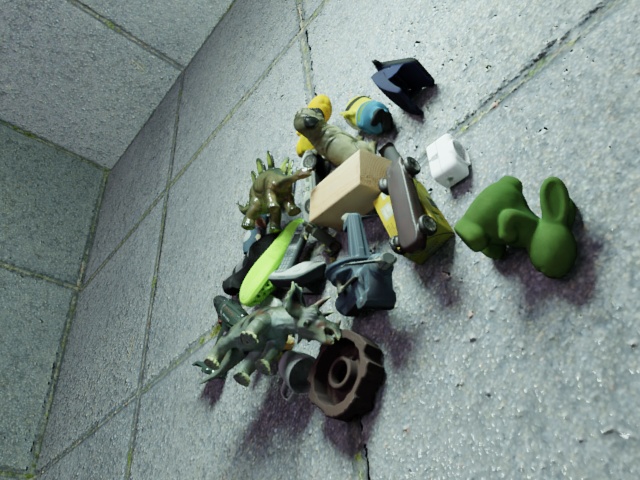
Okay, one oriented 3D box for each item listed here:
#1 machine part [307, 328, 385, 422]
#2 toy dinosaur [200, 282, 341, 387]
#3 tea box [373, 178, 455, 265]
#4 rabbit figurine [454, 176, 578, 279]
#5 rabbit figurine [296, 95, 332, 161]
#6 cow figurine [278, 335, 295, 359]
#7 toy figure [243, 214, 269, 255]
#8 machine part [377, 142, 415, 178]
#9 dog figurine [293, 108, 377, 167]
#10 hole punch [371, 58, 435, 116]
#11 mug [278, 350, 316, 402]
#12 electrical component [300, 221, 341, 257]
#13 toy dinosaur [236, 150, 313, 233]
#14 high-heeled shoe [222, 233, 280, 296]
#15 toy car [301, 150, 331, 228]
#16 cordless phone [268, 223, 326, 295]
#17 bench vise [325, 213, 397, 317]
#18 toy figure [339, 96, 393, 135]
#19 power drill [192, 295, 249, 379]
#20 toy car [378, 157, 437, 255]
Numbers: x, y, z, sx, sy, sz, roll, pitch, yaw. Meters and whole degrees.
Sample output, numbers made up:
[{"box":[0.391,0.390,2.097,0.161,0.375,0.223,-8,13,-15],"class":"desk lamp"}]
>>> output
[{"box":[0.050,0.262,1.050,0.179,0.056,0.179,-35,41,37],"class":"machine part"},{"box":[-0.130,0.207,1.175,0.405,0.131,0.192,-26,14,45],"class":"toy dinosaur"},{"box":[0.181,-0.045,1.065,0.098,0.068,0.170,-47,38,25],"class":"tea box"},{"box":[0.327,-0.014,0.831,0.159,0.121,0.170,-52,52,5],"class":"rabbit figurine"},{"box":[-0.002,-0.301,1.456,0.162,0.122,0.173,-165,79,-79],"class":"rabbit figurine"},{"box":[-0.114,0.235,1.290,0.167,0.068,0.098,-27,42,41],"class":"cow figurine"},{"box":[-0.185,-0.026,1.577,0.064,0.057,0.154,-4,61,31],"class":"toy figure"},{"box":[0.167,-0.163,1.198,0.084,0.039,0.139,-53,35,31],"class":"machine part"},{"box":[0.030,-0.233,1.295,0.121,0.190,0.173,-60,34,7],"class":"dog figurine"},{"box":[0.182,-0.344,1.222,0.116,0.142,0.092,11,81,45],"class":"hole punch"},{"box":[-0.051,0.289,1.158,0.109,0.081,0.107,-68,22,-2],"class":"mug"},{"box":[-0.002,-0.003,1.273,0.045,0.102,0.078,-56,10,0],"class":"electrical component"},{"box":[-0.143,-0.120,1.444,0.471,0.105,0.198,-26,55,55],"class":"toy dinosaur"},{"box":[-0.183,0.066,1.528,0.249,0.086,0.145,-43,2,-1],"class":"high-heeled shoe"},{"box":[-0.010,-0.130,1.347,0.056,0.073,0.201,-12,74,33],"class":"toy car"},{"box":[-0.037,0.038,1.305,0.147,0.088,0.184,-7,58,53],"class":"cordless phone"},{"box":[0.078,0.038,1.068,0.223,0.129,0.241,104,162,-58],"class":"bench vise"},{"box":[0.122,-0.307,1.321,0.089,0.082,0.180,-44,25,-5],"class":"toy figure"},{"box":[-0.272,0.267,1.485,0.232,0.086,0.207,11,70,54],"class":"power drill"},{"box":[0.162,-0.065,0.995,0.089,0.053,0.202,-44,41,42],"class":"toy car"}]
